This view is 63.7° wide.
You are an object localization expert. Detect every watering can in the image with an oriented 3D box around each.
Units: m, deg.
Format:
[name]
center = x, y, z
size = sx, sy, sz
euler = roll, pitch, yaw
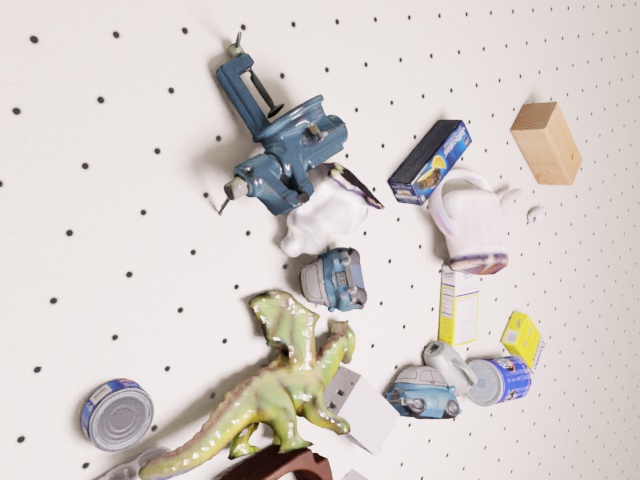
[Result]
[watering can]
center = 0.351, -0.037, 1.094
size = 0.347, 0.103, 0.226
euler = 3, 76, -39

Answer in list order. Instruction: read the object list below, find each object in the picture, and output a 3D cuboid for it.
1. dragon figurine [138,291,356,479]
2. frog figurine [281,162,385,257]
[dragon figurine]
center = -0.077, 0.201, 0.793
size = 0.410, 0.121, 0.245
euler = 6, 73, -44
[frog figurine]
center = 0.003, -0.042, 0.833
size = 0.158, 0.125, 0.136
euler = -46, 142, 18
